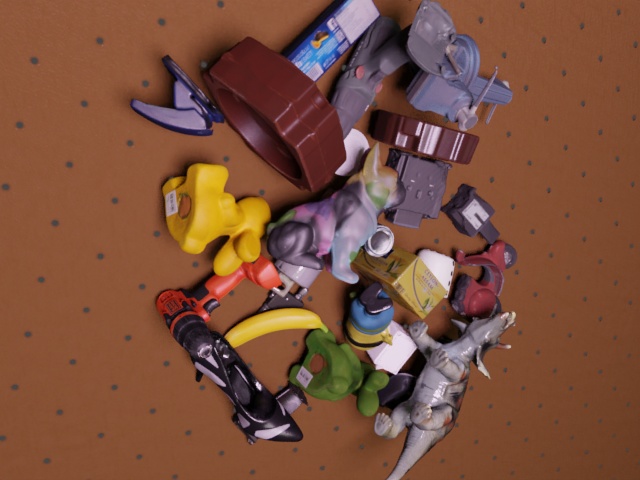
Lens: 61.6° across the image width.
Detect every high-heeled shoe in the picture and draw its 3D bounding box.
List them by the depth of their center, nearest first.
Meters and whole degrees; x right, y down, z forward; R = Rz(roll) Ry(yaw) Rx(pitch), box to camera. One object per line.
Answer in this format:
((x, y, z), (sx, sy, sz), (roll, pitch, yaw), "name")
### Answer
((-0.116, 0.249, 0.923), (0.249, 0.086, 0.145), (29, 128, -1), "high-heeled shoe")

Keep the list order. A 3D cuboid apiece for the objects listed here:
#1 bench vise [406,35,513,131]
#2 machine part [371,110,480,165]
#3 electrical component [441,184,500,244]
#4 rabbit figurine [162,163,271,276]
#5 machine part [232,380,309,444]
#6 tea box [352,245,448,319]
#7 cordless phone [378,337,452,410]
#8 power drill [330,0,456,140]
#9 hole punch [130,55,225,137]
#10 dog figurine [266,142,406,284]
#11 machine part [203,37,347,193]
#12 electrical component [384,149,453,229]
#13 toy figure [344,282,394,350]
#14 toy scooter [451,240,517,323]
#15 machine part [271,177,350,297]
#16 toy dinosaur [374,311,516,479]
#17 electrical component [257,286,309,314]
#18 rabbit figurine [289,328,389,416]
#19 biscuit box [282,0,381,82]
((0.243, -0.261, 0.896), (0.240, 0.224, 0.128), (3, 128, -32), "bench vise")
((0.173, -0.172, 0.904), (0.179, 0.179, 0.056), (10, 104, -23), "machine part")
((0.303, -0.045, 1.054), (0.119, 0.048, 0.075), (39, 90, -26), "electrical component")
((-0.141, -0.033, 0.842), (0.173, 0.122, 0.162), (4, 63, -50), "rabbit figurine")
((-0.092, 0.324, 1.019), (0.139, 0.039, 0.084), (-32, 108, -8), "machine part")
((0.134, 0.061, 0.952), (0.068, 0.170, 0.098), (-47, 117, -8), "tea box")
((0.211, 0.278, 1.108), (0.146, 0.089, 0.184), (27, 83, -24), "cordless phone")
((0.101, -0.256, 0.819), (0.086, 0.207, 0.232), (29, 71, -21), "power drill")
((-0.204, -0.189, 0.780), (0.115, 0.142, 0.092), (43, 86, -11), "hole punch")
((0.029, -0.053, 0.846), (0.192, 0.108, 0.219), (18, 89, -4), "dog figurine")
((-0.060, -0.177, 0.778), (0.087, 0.202, 0.200), (-44, 157, -10), "machine part")
((0.169, -0.090, 0.986), (0.115, 0.058, 0.134), (9, 101, -21), "electrical component")
((0.087, 0.140, 0.975), (0.089, 0.082, 0.180), (-4, 151, 2), "toy figure")
((0.313, 0.081, 1.080), (0.135, 0.075, 0.183), (15, 96, -25), "toy scooter")
((-0.002, -0.003, 0.936), (0.079, 0.079, 0.243), (36, 90, -25), "machine part")
((0.221, 0.293, 1.009), (0.192, 0.131, 0.404), (31, 84, -36), "toy dinosaur")
((-0.066, 0.112, 0.973), (0.063, 0.021, 0.094), (40, 97, -25), "electrical component")
((0.059, 0.250, 1.006), (0.170, 0.159, 0.121), (24, 86, -40), "rabbit figurine")
((0.004, -0.306, 0.838), (0.202, 0.063, 0.059), (-48, 117, -15), "biscuit box")
